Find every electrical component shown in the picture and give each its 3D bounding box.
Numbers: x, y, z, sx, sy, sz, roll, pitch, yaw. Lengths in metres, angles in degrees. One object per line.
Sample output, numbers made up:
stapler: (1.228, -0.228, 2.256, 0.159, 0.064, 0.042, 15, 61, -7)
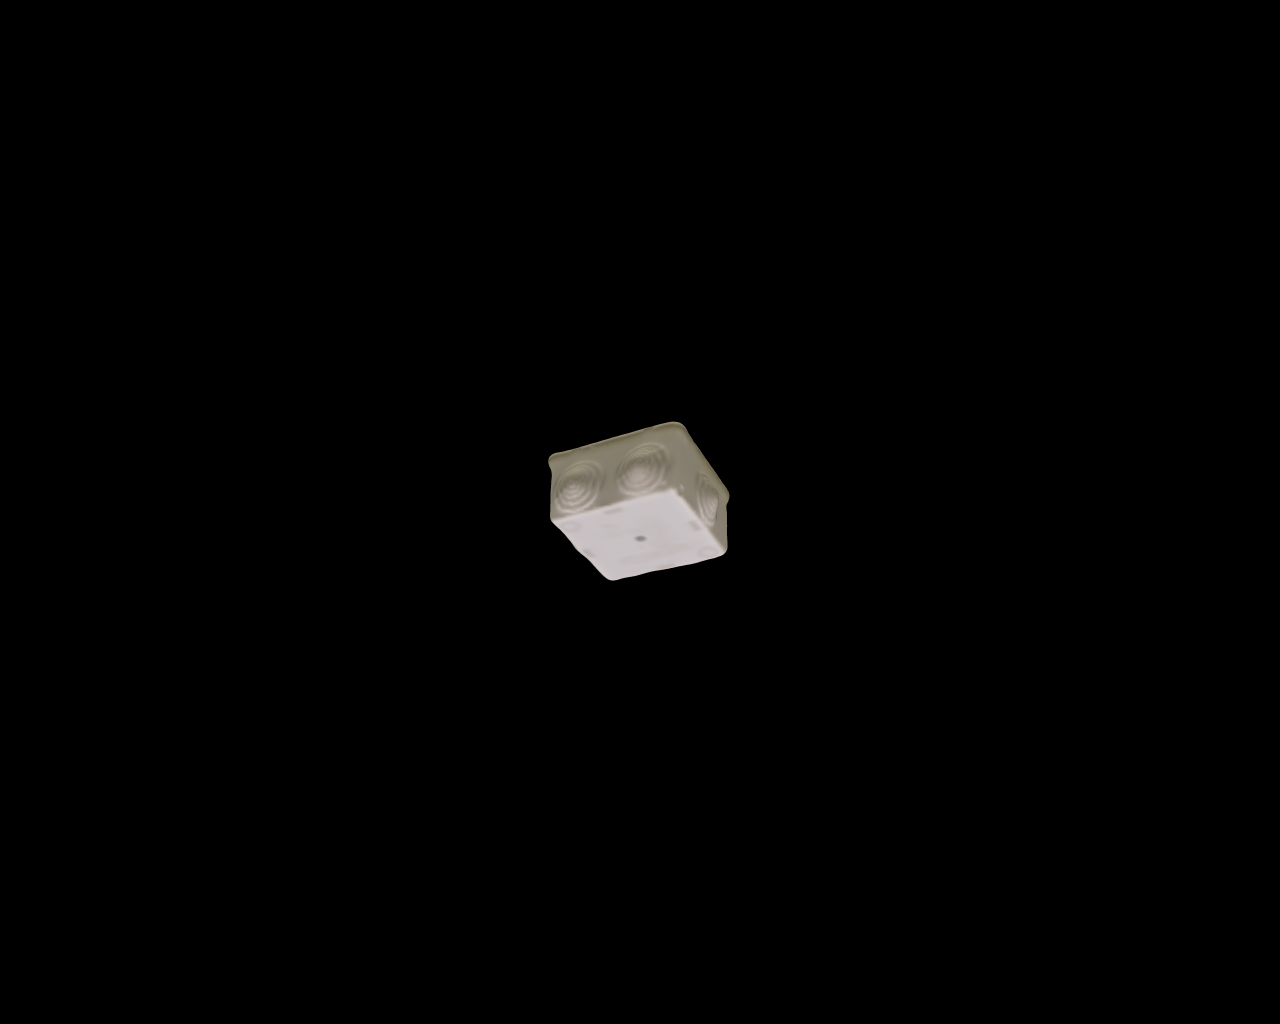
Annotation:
electrical component: (0.001, -0.003, 0.650, 0.100, 0.048, 0.099, -14, -36, 20)
